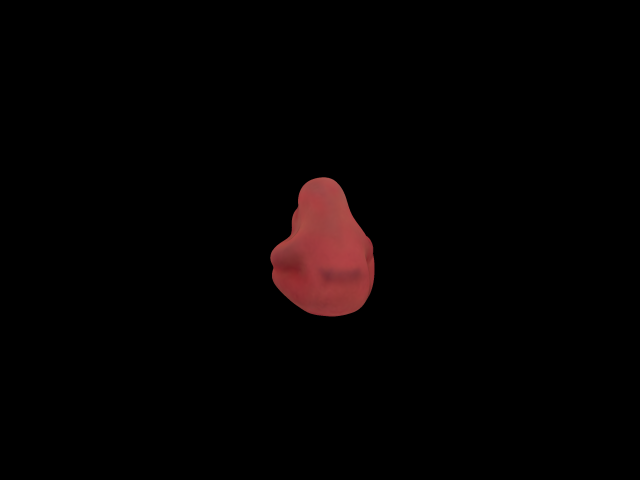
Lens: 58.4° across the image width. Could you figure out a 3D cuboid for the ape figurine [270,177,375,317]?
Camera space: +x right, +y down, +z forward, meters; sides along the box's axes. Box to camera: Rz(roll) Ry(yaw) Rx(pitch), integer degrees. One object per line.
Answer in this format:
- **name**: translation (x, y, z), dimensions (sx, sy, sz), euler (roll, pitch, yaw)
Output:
- **ape figurine**: translation (0.004, 0.001, 0.400), dimensions (0.078, 0.092, 0.076), euler (-3, 16, -11)
